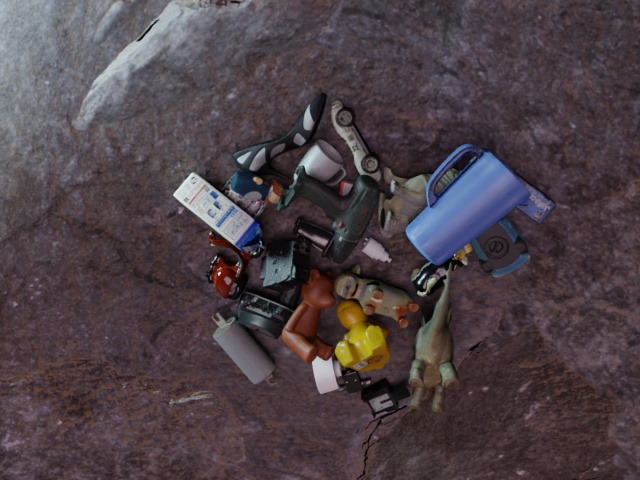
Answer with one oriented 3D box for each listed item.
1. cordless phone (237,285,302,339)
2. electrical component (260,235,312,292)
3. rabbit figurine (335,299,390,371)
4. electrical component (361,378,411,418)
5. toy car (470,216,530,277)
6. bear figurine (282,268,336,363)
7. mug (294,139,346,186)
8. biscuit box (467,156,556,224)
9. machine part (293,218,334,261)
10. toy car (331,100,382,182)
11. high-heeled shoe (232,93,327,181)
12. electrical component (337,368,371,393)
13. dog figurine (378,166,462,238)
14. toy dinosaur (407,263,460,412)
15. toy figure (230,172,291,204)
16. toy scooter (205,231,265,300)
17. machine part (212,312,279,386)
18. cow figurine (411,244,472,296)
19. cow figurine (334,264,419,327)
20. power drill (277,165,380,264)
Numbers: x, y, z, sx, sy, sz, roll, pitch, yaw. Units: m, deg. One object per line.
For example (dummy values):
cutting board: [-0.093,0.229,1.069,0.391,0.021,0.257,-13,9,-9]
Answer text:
cordless phone: [-0.118,0.138,1.332,0.147,0.089,0.184,22,97,1]
electrical component: [-0.085,0.059,1.262,0.134,0.115,0.058,-18,149,40]
rabbit figurine: [0.104,0.217,1.289,0.122,0.162,0.173,-41,55,17]
electrical component: [0.171,0.398,1.379,0.119,0.048,0.074,-31,101,14]
toy car: [0.386,-0.005,1.201,0.109,0.103,0.161,-35,95,19]
bear figurine: [-0.005,0.173,1.271,0.132,0.120,0.195,32,95,29]
mug: [-0.001,-0.159,1.223,0.109,0.081,0.107,28,122,-37]
biscuit box: [0.421,-0.119,1.184,0.203,0.063,0.059,35,109,-4]
machine part: [-0.003,-0.004,1.285,0.139,0.039,0.084,32,113,-5]
toy car: [0.079,-0.217,1.190,0.056,0.073,0.201,-28,102,14]
high-heeled shoe: [-0.092,-0.242,1.197,0.145,0.086,0.248,28,113,-3]
electrical component: [0.084,0.363,1.393,0.094,0.021,0.063,-16,104,12]
dog figurine: [0.235,-0.080,1.204,0.191,0.121,0.172,3,132,-9]
toy dinosaur: [0.259,0.247,1.224,0.105,0.198,0.470,7,140,4]
toy figure: [-0.126,-0.114,1.228,0.154,0.064,0.057,14,92,-26]
toy scooter: [-0.226,0.050,1.310,0.135,0.075,0.183,27,105,-1]
machine part: [-0.193,0.283,1.375,0.079,0.079,0.243,-35,101,15]
cow figurine: [0.284,0.058,1.237,0.068,0.098,0.167,42,107,0]
cow figurine: [0.125,0.125,1.276,0.195,0.127,0.085,20,106,-14]
power drill: [0.013,-0.061,1.191,0.207,0.086,0.232,27,123,-9]
